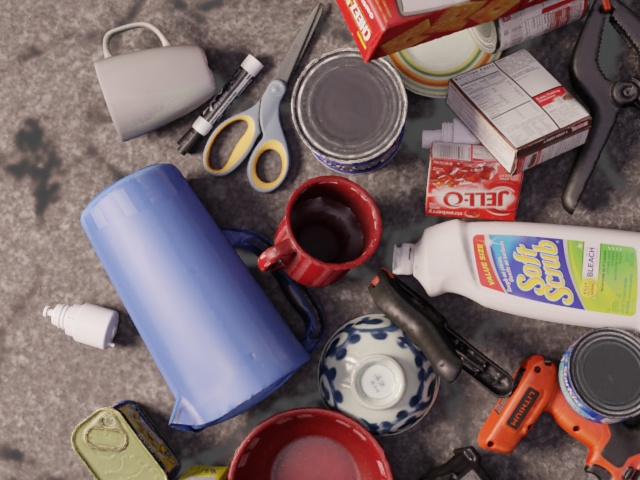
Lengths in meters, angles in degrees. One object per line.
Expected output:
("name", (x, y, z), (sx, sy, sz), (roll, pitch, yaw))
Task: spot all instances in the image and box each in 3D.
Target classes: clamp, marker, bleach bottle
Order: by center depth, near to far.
("clamp", (0.099, 0.085, 0.995), (0.172, 0.120, 0.039), (40, 95, 29))
("bleach bottle", (0.195, 0.034, 1.022), (0.251, 0.068, 0.102), (3, 87, 6))
("clamp", (0.286, -0.132, 1.028), (0.164, 0.036, 0.210), (-20, 86, 5))
("marker", (-0.102, -0.133, 1.067), (0.020, 0.020, 0.121), (40, 93, 4))

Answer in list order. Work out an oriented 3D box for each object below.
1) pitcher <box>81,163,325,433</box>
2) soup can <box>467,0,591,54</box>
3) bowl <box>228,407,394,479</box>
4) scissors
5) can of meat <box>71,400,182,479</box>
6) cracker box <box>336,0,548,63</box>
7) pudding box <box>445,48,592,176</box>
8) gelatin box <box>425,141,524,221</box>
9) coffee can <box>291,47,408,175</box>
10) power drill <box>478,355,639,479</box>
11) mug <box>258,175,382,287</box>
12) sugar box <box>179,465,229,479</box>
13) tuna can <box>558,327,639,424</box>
("pitcher", (-0.115, 0.048, 1.021), (0.145, 0.149, 0.243), (-34, 84, 18))
("soup can", (0.194, -0.224, 1.009), (0.102, 0.068, 0.068), (-24, 88, -11))
("bowl", (-0.007, 0.239, 1.038), (0.162, 0.055, 0.162), (0, 90, 4))
("scissors", (-0.033, -0.131, 1.063), (0.096, 0.016, 0.202), (43, 93, 3))
("can of meat", (-0.185, 0.207, 1.037), (0.057, 0.084, 0.102), (-38, 87, 3))
("cracker box", (0.104, -0.266, 0.928), (0.213, 0.072, 0.164), (-21, 79, -18))
("pudding box", (0.185, -0.122, 1.000), (0.090, 0.039, 0.114), (-25, 54, -16))
("gelatin box", (0.148, -0.055, 1.021), (0.089, 0.030, 0.073), (5, 134, 5))
("coffee can", (0.030, -0.116, 0.996), (0.103, 0.140, 0.103), (0, 90, 4))
("power drill", (0.249, 0.211, 1.019), (0.187, 0.057, 0.184), (31, 88, 1))
("mug", (-0.007, 0.001, 1.010), (0.117, 0.082, 0.093), (-28, 80, -22))
("sugar box", (-0.115, 0.314, 1.027), (0.048, 0.093, 0.176), (-1, 90, 4))
("tuna can", (0.264, 0.125, 0.981), (0.086, 0.034, 0.086), (2, 69, -7))
